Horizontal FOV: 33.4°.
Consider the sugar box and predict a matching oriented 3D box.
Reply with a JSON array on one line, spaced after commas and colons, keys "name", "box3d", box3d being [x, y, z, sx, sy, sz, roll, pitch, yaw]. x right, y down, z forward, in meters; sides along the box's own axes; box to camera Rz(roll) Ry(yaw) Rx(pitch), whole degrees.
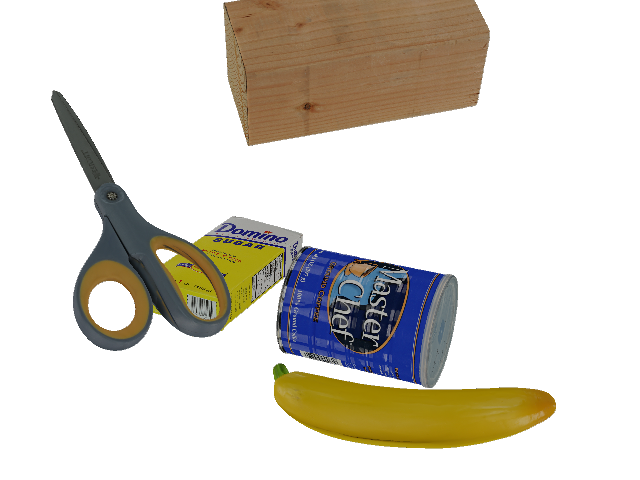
[{"name": "sugar box", "box3d": [-0.099, 0.030, 1.127, 0.093, 0.048, 0.176, 15, 31, 22]}]

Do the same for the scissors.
[{"name": "scissors", "box3d": [-0.135, -0.010, 0.629, 0.096, 0.202, 0.016, -32, -24, -34]}]

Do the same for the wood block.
[{"name": "wood block", "box3d": [0.028, -0.158, 0.913, 0.206, 0.090, 0.091, -11, -36, -10]}]

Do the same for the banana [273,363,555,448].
[{"name": "banana", "box3d": [0.049, 0.106, 0.691, 0.198, 0.037, 0.069, 6, 32, 20]}]

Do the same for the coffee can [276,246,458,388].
[{"name": "coffee can", "box3d": [0.044, 0.068, 0.966, 0.140, 0.103, 0.102, 11, 3, 18]}]
